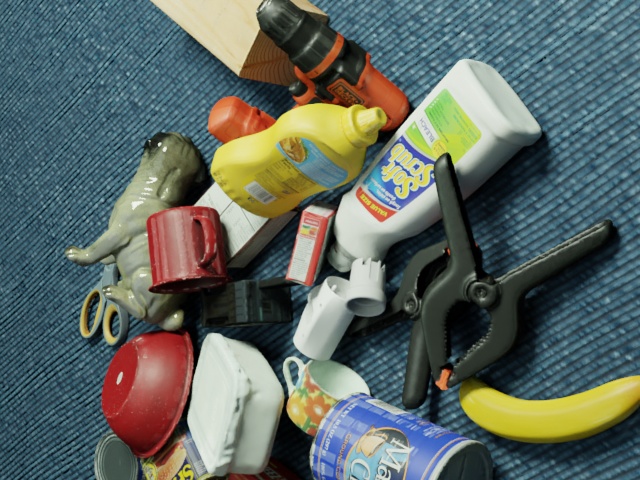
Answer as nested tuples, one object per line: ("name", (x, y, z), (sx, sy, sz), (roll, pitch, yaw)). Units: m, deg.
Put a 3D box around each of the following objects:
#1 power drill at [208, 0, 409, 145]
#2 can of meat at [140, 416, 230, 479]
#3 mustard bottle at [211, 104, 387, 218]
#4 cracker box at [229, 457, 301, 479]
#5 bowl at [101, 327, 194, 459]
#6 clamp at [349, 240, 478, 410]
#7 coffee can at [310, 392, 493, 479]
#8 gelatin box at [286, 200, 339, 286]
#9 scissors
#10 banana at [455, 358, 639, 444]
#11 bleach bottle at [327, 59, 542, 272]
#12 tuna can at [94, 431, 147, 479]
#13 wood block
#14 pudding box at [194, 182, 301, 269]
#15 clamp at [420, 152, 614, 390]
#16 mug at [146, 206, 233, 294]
("power drill", (-0.031, -0.147, 1.078), (0.188, 0.184, 0.057), (-28, 33, 45))
("can of meat", (-0.156, 0.265, 1.235), (0.102, 0.057, 0.084), (-49, 56, 28))
("mustard bottle", (-0.012, -0.086, 1.054), (0.192, 0.096, 0.058), (-23, 41, 38))
("cracker box", (-0.049, 0.364, 1.125), (0.164, 0.071, 0.214), (29, 108, 40))
("bowl", (-0.211, 0.170, 1.250), (0.162, 0.055, 0.162), (-38, 41, 42))
("clamp", (0.101, 0.076, 1.025), (0.172, 0.039, 0.120), (-54, 54, 30))
("coffee can", (0.075, 0.214, 1.000), (0.141, 0.102, 0.103), (18, 100, 41))
("gelatin box", (-0.007, 0.001, 1.095), (0.030, 0.089, 0.073), (16, 102, 6))
("scissors", (-0.256, 0.049, 1.360), (0.096, 0.016, 0.202), (39, 113, 34))
("banana", (0.195, 0.146, 0.941), (0.198, 0.037, 0.069), (1, 89, 42))
("bleach bottle", (0.093, -0.051, 1.026), (0.251, 0.067, 0.103), (-49, 57, 31))
("tuna can", (-0.241, 0.278, 1.323), (0.086, 0.033, 0.086), (-3, 86, 42))
("wood block", (-0.100, -0.263, 1.186), (0.206, 0.090, 0.090), (43, 116, 34))
("pudding box", (-0.084, -0.035, 1.196), (0.114, 0.039, 0.090), (-45, 63, 34))
("clamp", (0.157, 0.042, 0.953), (0.165, 0.036, 0.210), (18, 106, 15))
("mug", (-0.141, 0.008, 1.158), (0.117, 0.093, 0.081), (-28, 67, 61))
